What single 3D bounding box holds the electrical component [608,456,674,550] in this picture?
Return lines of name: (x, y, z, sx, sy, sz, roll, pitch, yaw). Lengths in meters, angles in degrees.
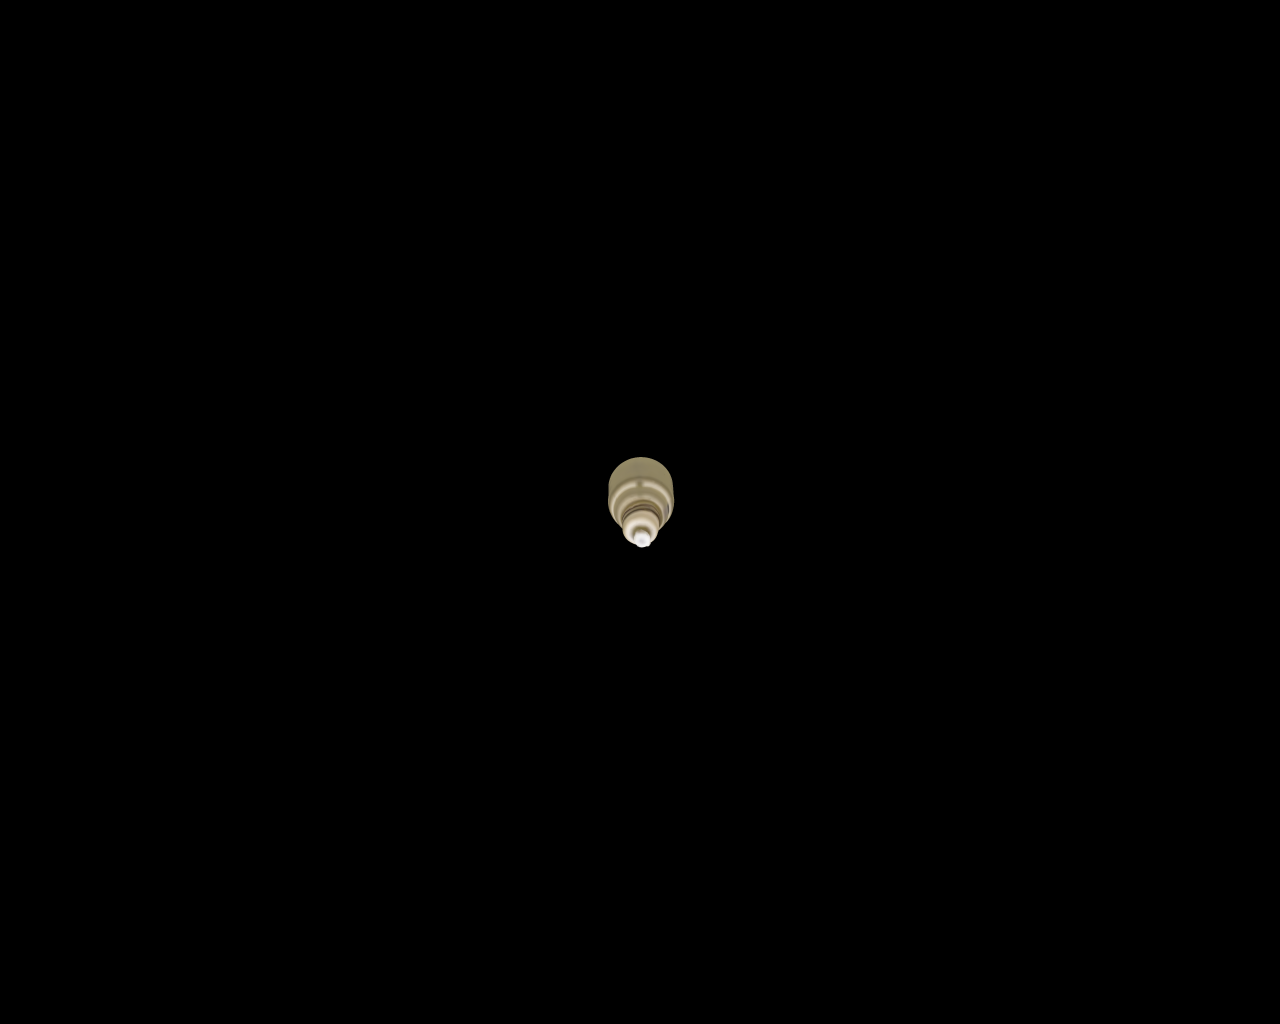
electrical component: (0.001, -0.003, 0.650, 0.040, 0.040, 0.078, 0, 30, 0)
